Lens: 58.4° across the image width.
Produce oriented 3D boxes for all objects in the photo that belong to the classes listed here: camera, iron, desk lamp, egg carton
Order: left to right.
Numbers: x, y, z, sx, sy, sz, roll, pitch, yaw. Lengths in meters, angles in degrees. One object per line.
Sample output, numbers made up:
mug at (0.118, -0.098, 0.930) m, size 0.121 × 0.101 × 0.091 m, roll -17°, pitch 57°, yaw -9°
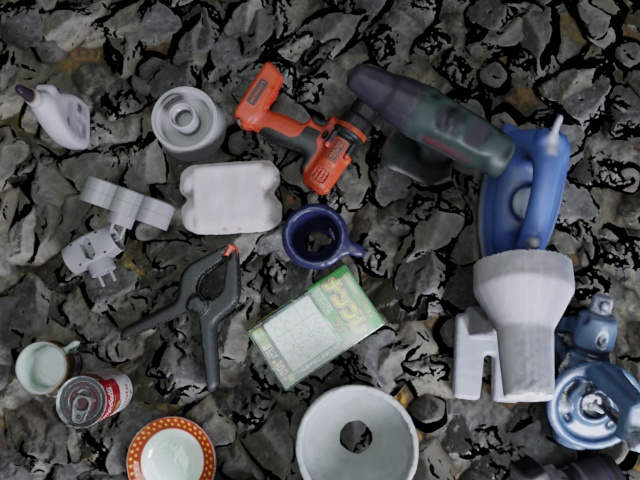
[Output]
egg carton at (-0.131, -0.062, 0.846) m, size 0.150 × 0.069 × 0.107 m, roll -5°, pitch 84°, yaw 1°
desk lamp at (0.247, 0.121, 0.742) m, size 0.118 × 0.213 × 0.203 m, roll 3°, pitch 84°, yaw 2°
iron at (0.290, -0.043, 0.795) m, size 0.118 × 0.141 × 0.258 m, roll 10°, pitch 84°, yaw 3°
camera at (0.348, 0.359, 0.770) m, size 0.137 × 0.101 × 0.143 m, roll -22°, pitch 83°, yaw -1°

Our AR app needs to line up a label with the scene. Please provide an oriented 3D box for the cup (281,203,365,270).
cup at (0.008, 0.003, 0.822) m, size 0.117 × 0.095 × 0.092 m, roll 17°, pitch 85°, yaw 4°

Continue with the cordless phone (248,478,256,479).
cordless phone at (-0.107, 0.399, 0.736) m, size 0.094 × 0.185 × 0.147 m, roll -36°, pitch 84°, yaw -2°

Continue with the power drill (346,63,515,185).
power drill at (0.138, -0.144, 0.777) m, size 0.229 × 0.208 × 0.076 m, roll 24°, pitch 85°, yaw 4°

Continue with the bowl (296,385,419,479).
bowl at (0.050, 0.282, 0.800) m, size 0.167 × 0.075 × 0.167 m, roll 0°, pitch 84°, yaw 2°

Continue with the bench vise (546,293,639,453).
bench vise at (0.349, 0.177, 0.730) m, size 0.121 × 0.220 × 0.207 m, roll -10°, pitch 83°, yaw 1°

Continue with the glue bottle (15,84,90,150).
glue bottle at (-0.381, -0.186, 0.815) m, size 0.037 × 0.173 × 0.078 m, roll -1°, pitch 84°, yaw 2°
